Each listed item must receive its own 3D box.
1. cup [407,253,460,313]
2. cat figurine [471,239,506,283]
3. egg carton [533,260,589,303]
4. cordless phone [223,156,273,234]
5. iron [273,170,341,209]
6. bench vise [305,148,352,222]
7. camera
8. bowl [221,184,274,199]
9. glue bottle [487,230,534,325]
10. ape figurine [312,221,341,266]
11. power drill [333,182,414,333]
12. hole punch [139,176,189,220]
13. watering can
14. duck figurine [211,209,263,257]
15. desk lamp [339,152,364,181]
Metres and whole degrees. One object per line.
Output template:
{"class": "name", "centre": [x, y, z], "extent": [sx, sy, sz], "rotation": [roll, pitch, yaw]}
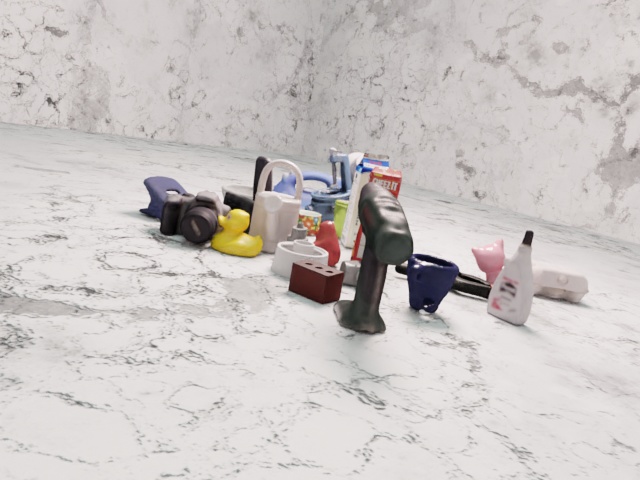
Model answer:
{"class": "cup", "centre": [0.184, 0.080, 1.001], "extent": [0.091, 0.095, 0.118], "rotation": [20, 14, 34]}
{"class": "cat figurine", "centre": [0.388, 0.058, 1.240], "extent": [0.127, 0.118, 0.067], "rotation": [17, 13, 24]}
{"class": "egg carton", "centre": [0.537, 0.095, 1.327], "extent": [0.150, 0.069, 0.107], "rotation": [11, 12, -3]}
{"class": "cordless phone", "centre": [-0.159, -0.110, 1.345], "extent": [0.094, 0.185, 0.147], "rotation": [-1, 17, -46]}
{"class": "iron", "centre": [-0.040, -0.148, 1.738], "extent": [0.259, 0.141, 0.118], "rotation": [9, 12, -13]}
{"class": "bench vise", "centre": [0.065, -0.148, 1.646], "extent": [0.208, 0.220, 0.121], "rotation": [1, 15, -39]}
{"class": "camera", "centre": [-0.257, -0.049, 1.173], "extent": [0.143, 0.101, 0.137], "rotation": [10, 12, -4]}
{"class": "bowl", "centre": [-0.184, -0.097, 1.525], "extent": [0.167, 0.075, 0.167], "rotation": [11, 12, -2]}
{"class": "glue bottle", "centre": [0.362, 0.064, 1.053], "extent": [0.037, 0.173, 0.077], "rotation": [0, 16, -43]}
{"class": "ape figurine", "centre": [0.011, 0.004, 1.198], "extent": [0.075, 0.092, 0.078], "rotation": [21, 15, 38]}
{"class": "power drill", "centre": [0.080, 0.025, 0.885], "extent": [0.076, 0.208, 0.229], "rotation": [9, 12, -10]}
{"class": "hole punch", "centre": [-0.346, -0.095, 1.325], "extent": [0.100, 0.091, 0.109], "rotation": [18, 14, 28]}
{"class": "watering can", "centre": [-0.089, -0.073, 1.215], "extent": [0.101, 0.194, 0.172], "rotation": [7, 13, -20]}
{"class": "duck figurine", "centre": [-0.163, -0.017, 1.150], "extent": [0.104, 0.086, 0.077], "rotation": [13, 12, 7]}
{"class": "desk lamp", "centre": [0.118, -0.172, 1.821], "extent": [0.118, 0.213, 0.203], "rotation": [10, 12, -5]}
